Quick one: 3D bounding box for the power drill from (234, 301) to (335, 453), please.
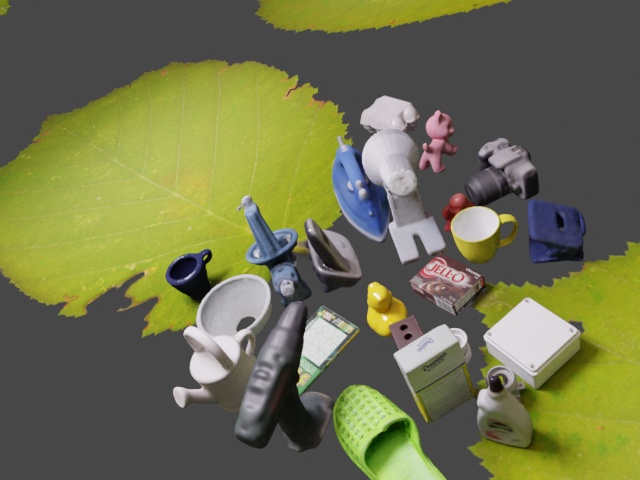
[{"bbox_3d":[-0.049,0.246,0.940,0.075,0.209,0.230,5,50,30],"label":"power drill"}]

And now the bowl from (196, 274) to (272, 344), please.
[{"bbox_3d":[-0.166,0.156,1.186,0.167,0.075,0.167,-14,43,13],"label":"bowl"}]

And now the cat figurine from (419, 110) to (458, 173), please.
[{"bbox_3d":[0.272,-0.240,1.337,0.067,0.118,0.128,14,55,36],"label":"cat figurine"}]

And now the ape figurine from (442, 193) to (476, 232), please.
[{"bbox_3d":[0.286,-0.058,1.168,0.076,0.092,0.077,-25,42,2],"label":"ape figurine"}]

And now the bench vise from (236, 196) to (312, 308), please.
[{"bbox_3d":[-0.088,0.017,1.179,0.121,0.220,0.206,-38,43,-13],"label":"bench vise"}]

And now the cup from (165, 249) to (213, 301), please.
[{"bbox_3d":[-0.279,0.082,1.301,0.118,0.095,0.091,-43,45,-18],"label":"cup"}]

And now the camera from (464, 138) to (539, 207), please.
[{"bbox_3d":[0.367,-0.141,1.205,0.137,0.101,0.143,-27,42,-2],"label":"camera"}]

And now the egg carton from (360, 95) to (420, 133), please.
[{"bbox_3d":[0.183,-0.318,1.495,0.107,0.070,0.149,-44,45,-19],"label":"egg carton"}]

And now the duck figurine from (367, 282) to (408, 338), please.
[{"bbox_3d":[0.118,0.124,1.072,0.077,0.086,0.104,-25,42,2],"label":"duck figurine"}]

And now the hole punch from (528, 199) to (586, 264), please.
[{"bbox_3d":[0.436,-0.022,1.059,0.100,0.091,0.108,-5,46,22],"label":"hole punch"}]

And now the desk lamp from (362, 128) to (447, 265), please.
[{"bbox_3d":[0.172,-0.098,1.172,0.118,0.214,0.203,-20,42,6],"label":"desk lamp"}]

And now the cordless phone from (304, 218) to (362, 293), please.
[{"bbox_3d":[0.011,0.004,1.170,0.094,0.185,0.147,-24,42,2],"label":"cordless phone"}]

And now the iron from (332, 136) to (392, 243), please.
[{"bbox_3d":[0.089,-0.122,1.291,0.118,0.142,0.258,-23,42,4],"label":"iron"}]

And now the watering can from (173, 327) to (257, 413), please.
[{"bbox_3d":[-0.186,0.229,1.034,0.100,0.195,0.173,0,48,26],"label":"watering can"}]

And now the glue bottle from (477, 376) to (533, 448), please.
[{"bbox_3d":[0.258,0.241,0.821,0.078,0.173,0.037,2,49,27],"label":"glue bottle"}]
